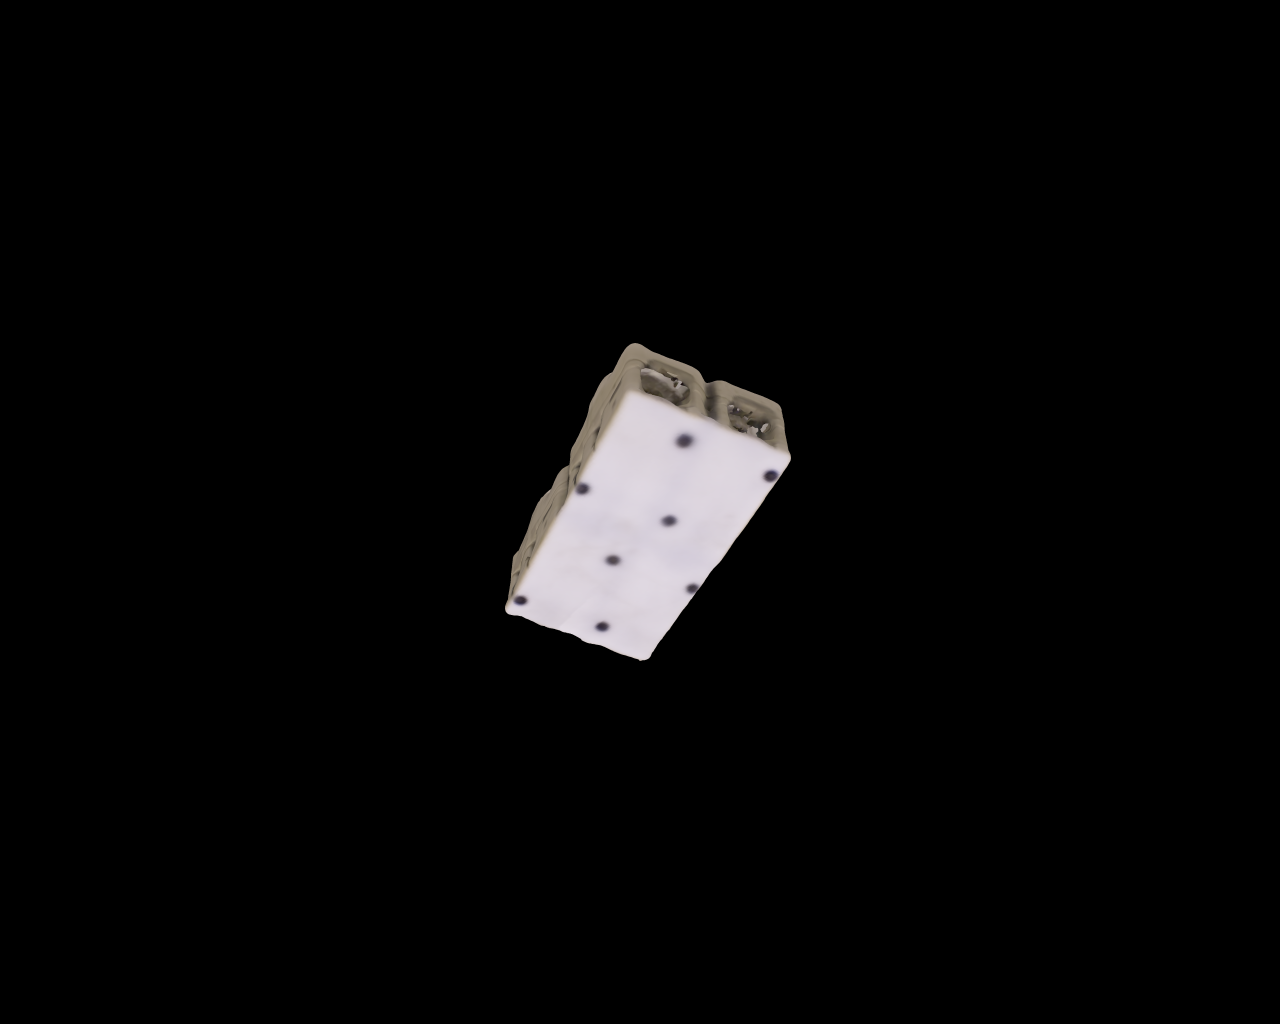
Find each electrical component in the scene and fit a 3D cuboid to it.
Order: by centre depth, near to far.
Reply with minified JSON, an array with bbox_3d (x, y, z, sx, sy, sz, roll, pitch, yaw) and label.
[{"bbox_3d":[0.001,-0.003,0.650,0.105,0.186,0.060,21,36,-16],"label":"electrical component"}]
